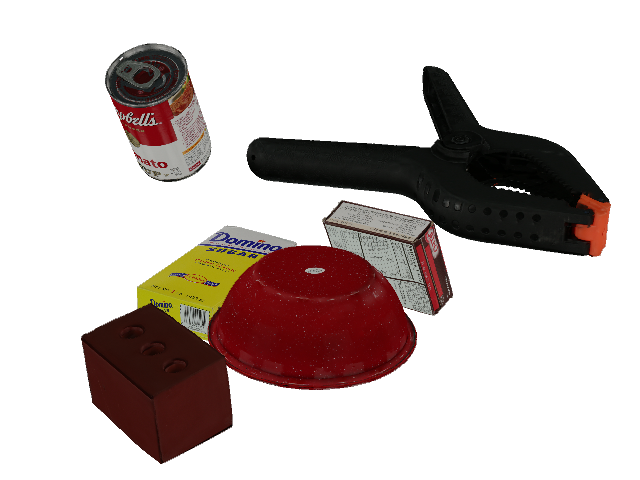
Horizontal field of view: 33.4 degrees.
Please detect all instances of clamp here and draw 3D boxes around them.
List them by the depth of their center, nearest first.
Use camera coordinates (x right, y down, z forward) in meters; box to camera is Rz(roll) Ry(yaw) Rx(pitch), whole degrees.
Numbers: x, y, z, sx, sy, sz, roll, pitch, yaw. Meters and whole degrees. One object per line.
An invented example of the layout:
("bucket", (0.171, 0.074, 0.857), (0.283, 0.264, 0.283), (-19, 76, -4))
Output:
("clamp", (0.069, -0.041, 0.616), (0.164, 0.036, 0.210), (-23, 38, -27))

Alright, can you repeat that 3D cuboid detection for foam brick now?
("foam brick", (-0.096, 0.083, 0.628), (0.052, 0.051, 0.078), (-26, 39, -35))

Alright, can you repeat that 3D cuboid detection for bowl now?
("bowl", (-0.005, 0.047, 0.810), (0.162, 0.055, 0.162), (2, 25, -1))

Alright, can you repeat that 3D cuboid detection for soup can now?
("soup can", (-0.134, -0.106, 0.897), (0.068, 0.068, 0.102), (0, -34, 8))

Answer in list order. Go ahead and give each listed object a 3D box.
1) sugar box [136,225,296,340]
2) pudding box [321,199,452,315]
("sugar box", (-0.105, 0.040, 1.127), (0.093, 0.048, 0.176), (14, 31, 22))
("pudding box", (0.063, 0.015, 1.006), (0.114, 0.090, 0.039), (13, 45, 38))
